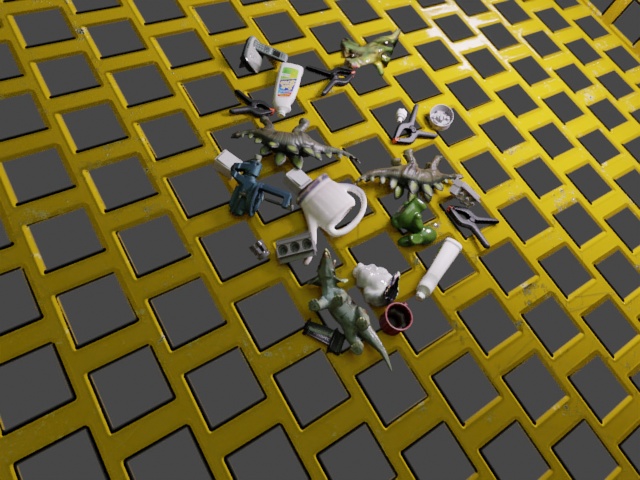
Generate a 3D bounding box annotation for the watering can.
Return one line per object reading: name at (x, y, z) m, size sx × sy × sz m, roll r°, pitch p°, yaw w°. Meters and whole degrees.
watering can at (0.005, -0.090, 1.782) m, size 0.226 × 0.102 × 0.352 m, roll 43°, pitch 68°, yaw 11°

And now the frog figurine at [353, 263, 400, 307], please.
frog figurine at (0.178, 0.148, 1.712) m, size 0.160 × 0.120 × 0.140 m, roll 12°, pitch 61°, yaw 33°

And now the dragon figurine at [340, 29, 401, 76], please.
dragon figurine at (0.211, -0.857, 2.280) m, size 0.243 × 0.119 × 0.420 m, roll 18°, pitch 49°, yaw 4°
